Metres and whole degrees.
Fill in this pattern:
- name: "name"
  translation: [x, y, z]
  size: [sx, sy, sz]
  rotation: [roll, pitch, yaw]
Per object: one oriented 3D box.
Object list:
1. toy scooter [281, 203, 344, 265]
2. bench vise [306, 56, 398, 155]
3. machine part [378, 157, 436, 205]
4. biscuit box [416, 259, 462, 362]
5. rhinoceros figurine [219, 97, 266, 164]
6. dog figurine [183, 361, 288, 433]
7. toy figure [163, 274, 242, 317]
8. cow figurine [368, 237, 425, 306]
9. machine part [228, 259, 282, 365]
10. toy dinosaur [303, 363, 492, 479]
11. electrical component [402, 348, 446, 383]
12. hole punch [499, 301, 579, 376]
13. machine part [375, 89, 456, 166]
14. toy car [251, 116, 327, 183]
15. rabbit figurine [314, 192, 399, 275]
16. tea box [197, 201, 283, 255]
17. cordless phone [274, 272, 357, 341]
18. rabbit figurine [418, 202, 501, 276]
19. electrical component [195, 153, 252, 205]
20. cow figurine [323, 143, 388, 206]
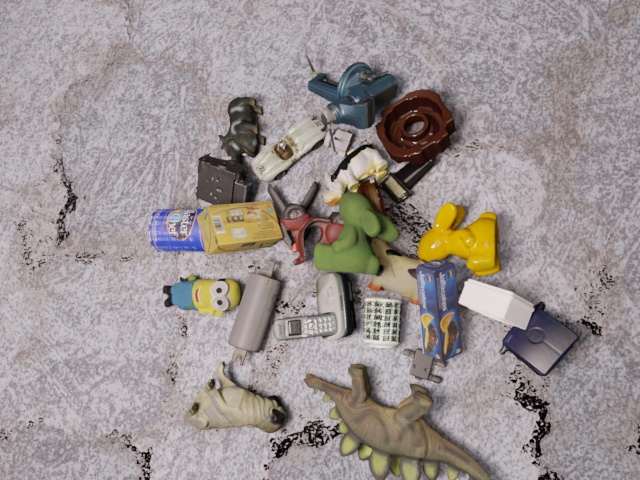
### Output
- name: "toy scooter"
  translation: [-0.002, -0.004, 1.207]
  size: [0.184, 0.075, 0.135]
  rotation: [9, 89, -11]
- name: "bench vise"
  translation: [0.051, -0.334, 1.239]
  size: [0.223, 0.128, 0.241]
  rotation: [-42, 52, -19]
- name: "machine part"
  translation: [0.206, -0.148, 1.229]
  size: [0.139, 0.039, 0.084]
  rotation: [-45, 67, 2]
- name: "biscuit box"
  translation: [0.244, 0.143, 1.102]
  size: [0.063, 0.059, 0.202]
  rotation: [-16, 106, -27]
- name: "rhinoceros figurine"
  translation: [-0.194, -0.257, 1.304]
  size: [0.112, 0.073, 0.190]
  rotation: [-1, 79, 9]
- name: "dog figurine"
  translation: [-0.186, 0.386, 1.176]
  size: [0.190, 0.121, 0.172]
  rotation: [37, 122, -2]
- name: "toy figure"
  translation: [-0.270, 0.123, 1.242]
  size: [0.180, 0.089, 0.082]
  rotation: [-3, 114, 19]
- name: "cow figurine"
  translation: [0.153, 0.054, 1.173]
  size: [0.195, 0.085, 0.127]
  rotation: [20, 92, 21]
- name: "machine part"
  translation: [-0.146, 0.163, 1.213]
  size: [0.079, 0.079, 0.243]
  rotation: [17, 82, 13]
- name: "toy dinosaur"
  translation: [0.164, 0.393, 1.103]
  size: [0.472, 0.105, 0.198]
  rotation: [19, 91, 22]
- name: "electrical component"
  translation: [0.219, 0.268, 1.153]
  size: [0.094, 0.021, 0.063]
  rotation: [17, 84, 13]
- name: "hole punch"
  translation: [0.447, 0.205, 1.092]
  size: [0.116, 0.092, 0.142]
  rotation: [41, 92, 18]
- name: "machine part"
  translation: [0.216, -0.251, 1.214]
  size: [0.179, 0.056, 0.179]
  rotation: [-10, 62, 20]
- name: "toy car"
  translation: [-0.073, -0.216, 1.282]
  size: [0.202, 0.056, 0.073]
  rotation: [-39, 75, 2]
- name: "rabbit figurine"
  translation: [0.071, -0.017, 1.102]
  size: [0.159, 0.121, 0.170]
  rotation: [1, 85, 43]
- name: "tea box"
  translation: [-0.179, -0.029, 1.211]
  size: [0.068, 0.169, 0.098]
  rotation: [-32, 69, 48]
- name: "cordless phone"
  translation: [-0.016, 0.152, 1.191]
  size: [0.184, 0.088, 0.146]
  rotation: [-9, 78, 13]
- name: "rabbit figurine"
  translation: [0.291, 0.001, 1.147]
  size: [0.173, 0.122, 0.162]
  rotation: [-8, 85, 28]
- name: "electrical component"
  translation: [-0.224, -0.129, 1.265]
  size: [0.134, 0.058, 0.114]
  rotation: [21, 125, 15]
- name: "cow figurine"
  translation: [0.067, -0.153, 1.239]
  size: [0.167, 0.068, 0.098]
  rotation: [-33, 70, 0]
